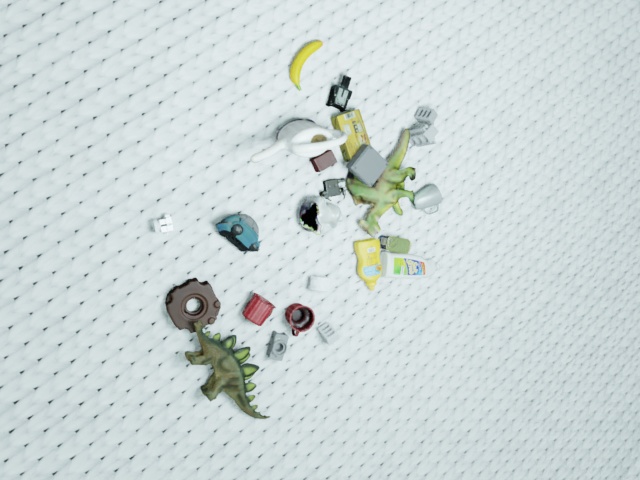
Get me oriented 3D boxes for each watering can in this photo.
[{"bbox_3d":[-0.085,-0.325,1.694,0.349,0.227,0.102,-14,117,-19],"label":"watering can"}]

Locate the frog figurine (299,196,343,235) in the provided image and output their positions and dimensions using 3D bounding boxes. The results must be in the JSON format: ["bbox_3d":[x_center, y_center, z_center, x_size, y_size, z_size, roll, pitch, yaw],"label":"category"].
[{"bbox_3d":[0.006,-0.092,1.819,0.161,0.121,0.137,-24,96,-54],"label":"frog figurine"}]

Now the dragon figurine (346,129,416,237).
[{"bbox_3d":[0.215,-0.212,1.886,0.243,0.121,0.413,2,84,-13],"label":"dragon figurine"}]
